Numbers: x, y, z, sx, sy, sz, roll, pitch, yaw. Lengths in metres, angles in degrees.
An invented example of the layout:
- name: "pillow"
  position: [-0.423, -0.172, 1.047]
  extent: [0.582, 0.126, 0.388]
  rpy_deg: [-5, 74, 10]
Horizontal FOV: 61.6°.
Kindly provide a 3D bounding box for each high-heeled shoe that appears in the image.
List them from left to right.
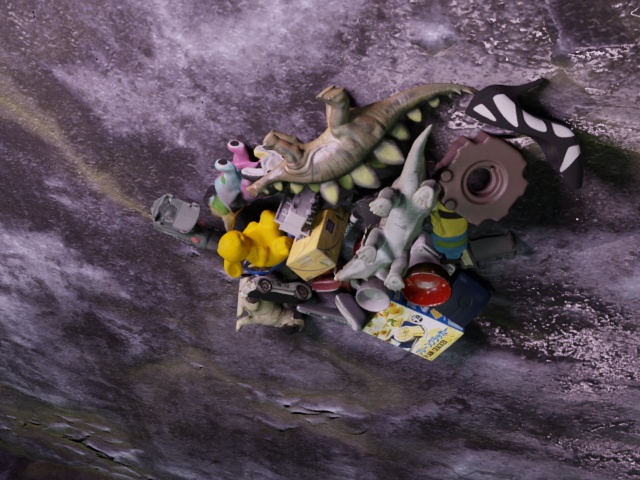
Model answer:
- name: "high-heeled shoe"
  position: [0.369, -0.172, 0.964]
  extent: [0.145, 0.086, 0.248]
  rpy_deg: [-27, 104, 11]

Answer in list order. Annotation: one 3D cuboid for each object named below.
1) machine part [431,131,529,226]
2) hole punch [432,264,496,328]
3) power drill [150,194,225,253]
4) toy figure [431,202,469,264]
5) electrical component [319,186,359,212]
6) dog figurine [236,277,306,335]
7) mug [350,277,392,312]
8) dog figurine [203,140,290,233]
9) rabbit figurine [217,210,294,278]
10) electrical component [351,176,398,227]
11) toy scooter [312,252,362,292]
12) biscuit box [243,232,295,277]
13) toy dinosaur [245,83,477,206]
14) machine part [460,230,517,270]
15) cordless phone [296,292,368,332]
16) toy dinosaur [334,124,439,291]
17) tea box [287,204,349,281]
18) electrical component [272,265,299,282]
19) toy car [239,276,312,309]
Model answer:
- name: "machine part"
  position: [0.307, -0.116, 1.026]
  extent: [0.179, 0.056, 0.179]
  rpy_deg: [-1, 110, -3]
- name: "hole punch"
  position: [0.335, 0.134, 1.281]
  extent: [0.142, 0.092, 0.116]
  rpy_deg: [35, 129, -13]
- name: "power drill"
  position: [-0.296, -0.031, 1.269]
  extent: [0.232, 0.086, 0.207]
  rpy_deg: [20, 173, 7]
- name: "toy figure"
  position: [0.278, -0.033, 1.142]
  extent: [0.089, 0.082, 0.179]
  rpy_deg: [-16, 121, 4]
- name: "electrical component"
  position: [0.033, -0.109, 1.146]
  extent: [0.119, 0.075, 0.047]
  rpy_deg: [-26, 122, 37]
- name: "dog figurine"
  position: [-0.128, 0.175, 1.459]
  extent: [0.191, 0.121, 0.172]
  rpy_deg: [3, 139, -6]
- name: "mug"
  position: [0.126, 0.103, 1.296]
  extent: [0.109, 0.107, 0.080]
  rpy_deg: [26, 133, -3]
- name: "dog figurine"
  position: [-0.164, -0.104, 1.187]
  extent: [0.192, 0.108, 0.219]
  rpy_deg: [14, 139, -1]
- name: "rabbit figurine"
  position: [-0.164, 0.010, 1.206]
  extent: [0.162, 0.173, 0.122]
  rpy_deg: [-30, 77, 32]
- name: "electrical component"
  position: [0.151, -0.072, 1.157]
  extent: [0.134, 0.058, 0.114]
  rpy_deg: [-17, 128, 29]
- name: "toy scooter"
  position: [0.013, 0.075, 1.328]
  extent: [0.135, 0.075, 0.183]
  rpy_deg: [-19, 130, 32]
- name: "biscuit box"
  position: [-0.103, 0.025, 1.320]
  extent: [0.062, 0.059, 0.203]
  rpy_deg: [41, 130, -23]
- name: "toy dinosaur"
  position: [0.057, -0.191, 1.007]
  extent: [0.471, 0.105, 0.198]
  rpy_deg: [-30, 113, 19]
- name: "machine part"
  position: [0.370, 0.024, 1.201]
  extent: [0.139, 0.039, 0.084]
  rpy_deg: [-18, 117, 32]
- name: "cordless phone"
  position: [0.029, 0.176, 1.372]
  extent: [0.184, 0.088, 0.146]
  rpy_deg: [9, 165, 4]
- name: "toy dinosaur"
  position: [0.159, -0.049, 1.041]
  extent: [0.131, 0.192, 0.404]
  rpy_deg: [26, 119, 3]
- name: "tea box"
  position: [-0.002, -0.004, 1.187]
  extent: [0.098, 0.170, 0.068]
  rpy_deg: [-31, 120, 35]
- name: "electrical component"
  position: [-0.079, 0.077, 1.389]
  extent: [0.094, 0.021, 0.063]
  rpy_deg: [-23, 123, 32]
- name: "toy car"
  position: [-0.112, 0.134, 1.386]
  extent: [0.201, 0.056, 0.073]
  rpy_deg: [14, 141, -36]
